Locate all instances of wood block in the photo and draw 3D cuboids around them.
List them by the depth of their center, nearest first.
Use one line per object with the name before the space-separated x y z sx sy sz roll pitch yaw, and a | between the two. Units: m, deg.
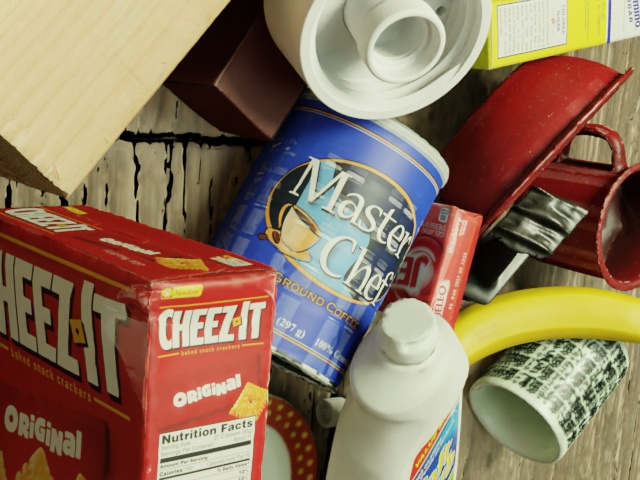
wood block | -0.100 -0.130 0.493 0.206 0.090 0.090 -54 128 -17

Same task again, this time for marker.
marker | 0.049 0.111 0.727 0.120 0.020 0.020 -1 101 -40

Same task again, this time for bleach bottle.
bleach bottle | 0.041 0.127 0.627 0.102 0.068 0.251 -44 151 -30

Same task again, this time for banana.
banana | 0.149 0.066 0.747 0.197 0.069 0.037 -16 158 -6

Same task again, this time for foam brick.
foam brick | -0.037 -0.100 0.579 0.051 0.053 0.078 43 73 -39

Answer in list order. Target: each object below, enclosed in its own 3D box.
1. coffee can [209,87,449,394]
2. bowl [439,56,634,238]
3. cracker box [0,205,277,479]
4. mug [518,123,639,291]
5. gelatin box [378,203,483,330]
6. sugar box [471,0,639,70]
coffee can | -0.004 0.001 0.599 0.102 0.103 0.140 36 77 -40
bowl | 0.127 -0.066 0.692 0.055 0.162 0.162 43 66 7
cracker box | -0.104 0.102 0.499 0.071 0.164 0.214 -5 104 -42
mug | 0.197 -0.027 0.777 0.093 0.082 0.117 -23 115 -35
gelatin box | 0.052 0.010 0.658 0.030 0.089 0.073 15 91 -40
sugar box | 0.133 -0.144 0.687 0.175 0.093 0.048 -15 110 -37
